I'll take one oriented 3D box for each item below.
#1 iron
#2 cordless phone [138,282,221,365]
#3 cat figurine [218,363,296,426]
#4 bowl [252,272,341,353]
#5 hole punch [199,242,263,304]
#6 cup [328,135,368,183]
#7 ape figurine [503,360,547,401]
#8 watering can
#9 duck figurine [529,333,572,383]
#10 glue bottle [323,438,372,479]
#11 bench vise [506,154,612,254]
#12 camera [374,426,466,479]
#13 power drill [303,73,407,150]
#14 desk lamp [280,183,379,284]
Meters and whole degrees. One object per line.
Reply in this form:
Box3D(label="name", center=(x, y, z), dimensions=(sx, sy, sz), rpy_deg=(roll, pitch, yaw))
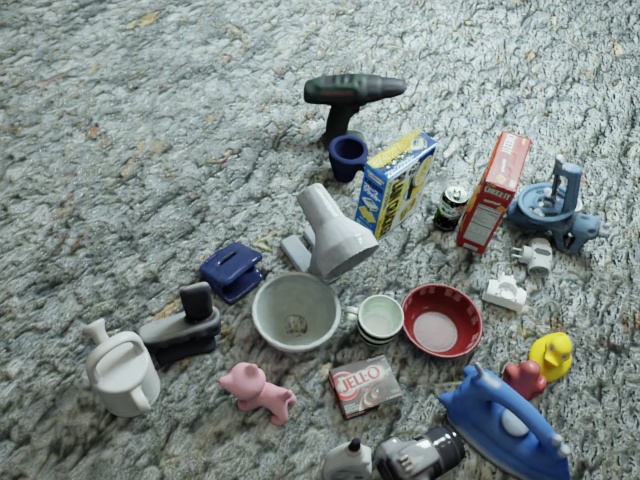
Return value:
Box3D(label="iron", center=(0.334, 0.312, 0.963), dimensions=(0.257, 0.141, 0.119), rpy_deg=(39, 60, 21))
Box3D(label="cordless phone", center=(-0.251, 0.132, 1.009), dimensions=(0.148, 0.185, 0.094), rpy_deg=(-18, 58, -18))
Box3D(label="cat figurine", center=(-0.104, 0.253, 0.977), dimensions=(0.127, 0.118, 0.067), rpy_deg=(17, 54, 7))
Box3D(label="bowl", center=(-0.046, 0.148, 1.086), dimensions=(0.167, 0.075, 0.167), rpy_deg=(3, 54, -4))
Box3D(label="hole punch", center=(-0.178, 0.055, 1.131), dimensions=(0.101, 0.091, 0.109), rpy_deg=(39, 60, 21))
Box3D(label="cup", center=(0.071, -0.171, 1.318), dimensions=(0.117, 0.095, 0.092), rpy_deg=(39, 60, 21))
Box3D(label="ape figurine", center=(0.375, 0.250, 1.043), dimensions=(0.077, 0.092, 0.076), rpy_deg=(37, 59, 20))
Box3D(label="watering can", center=(-0.334, 0.207, 0.941), dimensions=(0.172, 0.194, 0.101), rpy_deg=(26, 56, 14))
Box3D(label="duck figurine", center=(0.447, 0.210, 1.083), dimensions=(0.077, 0.086, 0.105), rpy_deg=(33, 58, 18))
Box3D(label="glue bottle", center=(0.048, 0.341, 0.894), dimensions=(0.078, 0.173, 0.037), rpy_deg=(5, 54, -2))
Box3D(label="bench vise", center=(0.527, -0.084, 1.222), dimensions=(0.207, 0.220, 0.121), rpy_deg=(13, 54, 4))
Box3D(label="camera", center=(0.178, 0.370, 0.930), dimensions=(0.137, 0.101, 0.143), rpy_deg=(-22, 59, -20))
Box3D(label="power drill", center=(0.073, -0.304, 1.344), dimensions=(0.229, 0.208, 0.075), rpy_deg=(7, 54, -1))
Box3D(label="desk lamp", center=(0.010, 0.004, 1.110), dimensions=(0.118, 0.213, 0.202), rpy_deg=(-26, 60, -22))
